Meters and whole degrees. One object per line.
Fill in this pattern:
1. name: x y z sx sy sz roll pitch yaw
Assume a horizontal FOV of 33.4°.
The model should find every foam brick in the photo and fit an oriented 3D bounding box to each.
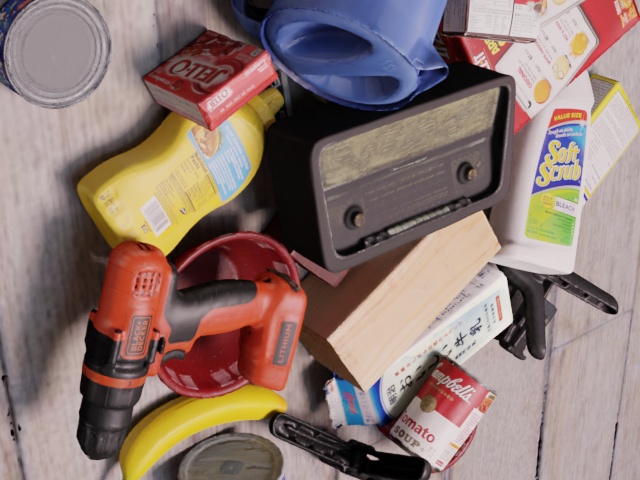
1. foam brick: -0.007 0.001 1.014 0.053 0.051 0.078 -55 134 -4

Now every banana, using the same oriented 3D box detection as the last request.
1. banana: -0.116 0.174 1.017 0.197 0.037 0.070 -24 129 -31

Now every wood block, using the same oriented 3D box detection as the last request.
1. wood block: 0.071 0.038 1.067 0.206 0.091 0.090 -45 128 -15

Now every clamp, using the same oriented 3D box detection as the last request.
1. clamp: 0.048 0.231 1.109 0.210 0.165 0.036 56 52 -65
2. clamp: 0.256 0.037 1.189 0.120 0.039 0.171 -18 81 -22

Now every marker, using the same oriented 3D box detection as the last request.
1. marker: -0.036 -0.137 0.944 0.020 0.020 0.121 -26 125 -29

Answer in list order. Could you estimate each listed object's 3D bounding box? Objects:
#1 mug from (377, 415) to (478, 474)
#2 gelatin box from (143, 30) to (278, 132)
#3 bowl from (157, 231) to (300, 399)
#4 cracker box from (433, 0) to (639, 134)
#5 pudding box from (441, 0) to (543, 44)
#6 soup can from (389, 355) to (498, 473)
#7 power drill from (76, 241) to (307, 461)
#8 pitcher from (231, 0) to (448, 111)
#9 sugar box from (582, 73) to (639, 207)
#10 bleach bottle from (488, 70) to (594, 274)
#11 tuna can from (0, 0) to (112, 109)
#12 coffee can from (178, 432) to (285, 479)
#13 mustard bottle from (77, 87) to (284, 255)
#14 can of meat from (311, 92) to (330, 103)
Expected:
1. mug: 0.120 0.189 1.192 0.093 0.082 0.117 13 102 -43
2. gelatin box: -0.088 -0.130 0.854 0.073 0.089 0.030 -41 131 -18
3. bowl: -0.097 0.059 0.962 0.161 0.055 0.162 -18 121 -33
4. cracker box: 0.206 -0.230 1.060 0.213 0.072 0.164 -41 123 -17
5. pudding box: 0.158 -0.236 0.959 0.089 0.039 0.113 -1 99 -31
6. soup can: 0.126 0.179 1.097 0.102 0.069 0.068 -54 134 -2
7. power drill: -0.108 0.093 0.889 0.187 0.057 0.184 2 110 -41
8. pitcher: 0.045 -0.241 0.867 0.149 0.145 0.242 34 68 -29
9. sugar box: 0.292 -0.094 1.228 0.176 0.048 0.093 -49 133 -6
10. bleach bottle: 0.238 -0.094 1.139 0.102 0.068 0.251 13 82 -27
11. tuna can: -0.200 -0.143 0.791 0.085 0.034 0.086 -19 122 -33
12. coffee can: -0.080 0.276 1.049 0.102 0.103 0.140 -24 124 -30
13. mustard bottle: -0.104 -0.066 0.893 0.191 0.058 0.096 -41 132 -18
14. can of meat: 0.042 -0.171 0.969 0.083 0.058 0.102 -5 113 -36
